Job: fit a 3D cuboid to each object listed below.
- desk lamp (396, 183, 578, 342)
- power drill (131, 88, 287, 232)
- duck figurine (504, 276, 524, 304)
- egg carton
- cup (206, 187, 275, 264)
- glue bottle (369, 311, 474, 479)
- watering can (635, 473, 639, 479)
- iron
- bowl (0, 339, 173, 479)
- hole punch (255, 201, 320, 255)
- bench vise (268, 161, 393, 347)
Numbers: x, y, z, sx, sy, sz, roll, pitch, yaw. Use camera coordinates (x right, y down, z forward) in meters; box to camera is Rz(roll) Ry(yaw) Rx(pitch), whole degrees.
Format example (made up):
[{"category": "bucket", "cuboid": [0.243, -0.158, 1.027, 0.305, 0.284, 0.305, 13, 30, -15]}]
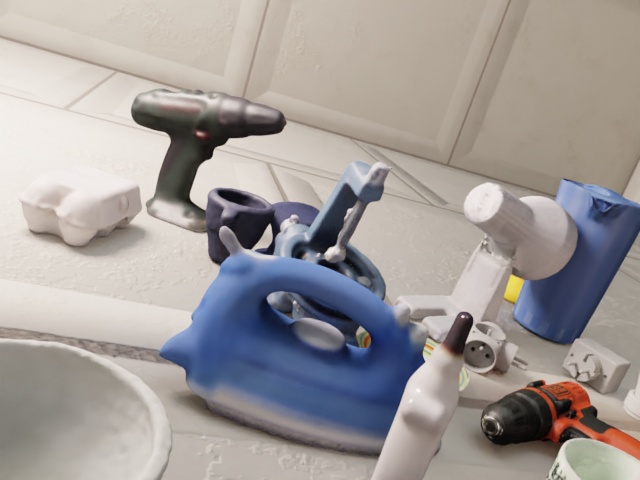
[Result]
[{"category": "desk lamp", "cuboid": [0.240, 0.029, 0.800, 0.204, 0.213, 0.117, 5, 22, -37]}, {"category": "power drill", "cuboid": [-0.180, -0.126, 0.861, 0.229, 0.208, 0.076, 20, 17, 6]}, {"category": "duck figurine", "cuboid": [0.370, 0.065, 1.041, 0.077, 0.086, 0.105, 23, 18, 15]}, {"category": "egg carton", "cuboid": [-0.298, -0.046, 0.731, 0.107, 0.069, 0.150, 19, 17, 3]}, {"category": "cup", "cuboid": [-0.117, -0.010, 0.760, 0.091, 0.095, 0.118, 18, 17, 0]}, {"category": "glue bottle", "cuboid": [0.069, 0.126, 0.394, 0.037, 0.173, 0.078, 23, 18, 15]}, {"category": "watering can", "cuboid": [0.181, 0.186, 0.286, 0.173, 0.194, 0.100, 2, 23, -42]}, {"category": "iron", "cuboid": [0.005, 0.088, 0.501, 0.258, 0.141, 0.118, 18, 17, 1]}, {"category": "bowl", "cuboid": [-0.171, 0.128, 0.312, 0.167, 0.075, 0.167, 17, 17, -5]}, {"category": "hole punch", "cuboid": [-0.023, 0.002, 0.826, 0.109, 0.091, 0.100, 0, 25, -45]}, {"category": "bench vise", "cuboid": [-0.003, 0.002, 0.626, 0.122, 0.220, 0.206, 1, 24, -44]}]
